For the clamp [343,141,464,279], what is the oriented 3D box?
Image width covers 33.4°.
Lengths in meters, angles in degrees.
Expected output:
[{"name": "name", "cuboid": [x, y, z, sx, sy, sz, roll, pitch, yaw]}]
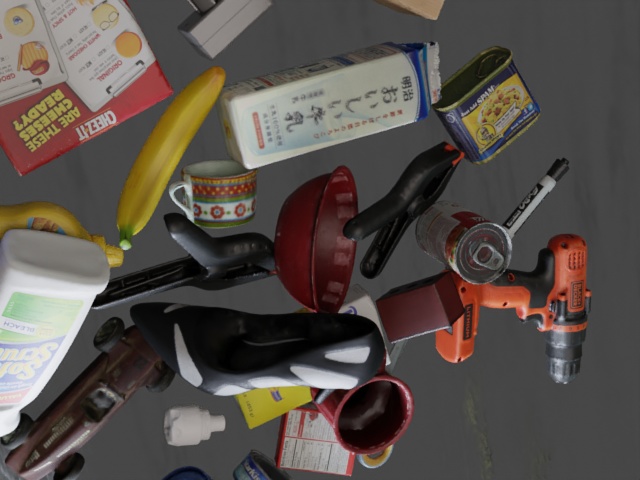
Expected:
[{"name": "clamp", "cuboid": [0.087, -0.041, 1.134, 0.039, 0.120, 0.171, 35, 87, 19]}]

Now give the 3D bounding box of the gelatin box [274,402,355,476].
[{"name": "gelatin box", "cuboid": [-0.002, 0.221, 1.198, 0.089, 0.030, 0.073, 8, 100, -8]}]

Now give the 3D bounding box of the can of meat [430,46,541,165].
[{"name": "can of meat", "cuboid": [0.179, -0.144, 1.153, 0.102, 0.057, 0.084, -40, 117, -5]}]

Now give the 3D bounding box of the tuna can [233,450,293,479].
[{"name": "tuna can", "cuboid": [-0.055, 0.272, 1.172, 0.034, 0.086, 0.086, -48, 116, 0]}]

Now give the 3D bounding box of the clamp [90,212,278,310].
[{"name": "clamp", "cuboid": [-0.122, 0.027, 1.068, 0.165, 0.036, 0.209, -33, 156, 33]}]

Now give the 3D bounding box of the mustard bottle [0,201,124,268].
[{"name": "mustard bottle", "cuboid": [-0.284, 0.009, 1.021, 0.191, 0.058, 0.096, 6, 109, -22]}]

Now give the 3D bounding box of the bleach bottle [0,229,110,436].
[{"name": "bleach bottle", "cuboid": [-0.288, 0.107, 1.015, 0.102, 0.068, 0.251, 12, 123, -27]}]

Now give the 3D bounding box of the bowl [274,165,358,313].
[{"name": "bowl", "cuboid": [-0.007, 0.001, 1.096, 0.055, 0.162, 0.162, 6, 107, 16]}]

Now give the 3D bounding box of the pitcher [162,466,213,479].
[{"name": "pitcher", "cuboid": [-0.094, 0.365, 1.172, 0.242, 0.149, 0.145, 41, 74, -29]}]

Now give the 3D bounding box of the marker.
[{"name": "marker", "cuboid": [0.245, -0.046, 1.227, 0.020, 0.020, 0.121, 40, 89, -26]}]

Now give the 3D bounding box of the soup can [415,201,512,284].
[{"name": "soup can", "cuboid": [0.154, 0.001, 1.161, 0.068, 0.102, 0.068, -6, 108, -19]}]

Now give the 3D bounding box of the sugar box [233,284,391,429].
[{"name": "sugar box", "cuboid": [-0.016, 0.126, 1.165, 0.176, 0.048, 0.093, -23, 114, -11]}]

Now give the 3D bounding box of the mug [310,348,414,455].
[{"name": "mug", "cuboid": [0.043, 0.156, 1.127, 0.093, 0.082, 0.117, 2, 110, -25]}]

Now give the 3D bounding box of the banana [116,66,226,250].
[{"name": "banana", "cuboid": [-0.150, -0.081, 1.041, 0.037, 0.070, 0.198, 29, 85, -36]}]

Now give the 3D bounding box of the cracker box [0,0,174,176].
[{"name": "cracker box", "cuboid": [-0.257, -0.192, 0.966, 0.164, 0.072, 0.213, -30, 115, -9]}]

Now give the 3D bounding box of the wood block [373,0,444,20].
[{"name": "wood block", "cuboid": [0.026, -0.296, 1.031, 0.205, 0.090, 0.091, 17, 99, -25]}]

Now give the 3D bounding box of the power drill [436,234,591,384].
[{"name": "power drill", "cuboid": [0.228, 0.091, 1.242, 0.187, 0.057, 0.184, -8, 104, -21]}]

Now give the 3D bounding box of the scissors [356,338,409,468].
[{"name": "scissors", "cuboid": [0.080, 0.183, 1.234, 0.096, 0.016, 0.202, 39, 91, -23]}]

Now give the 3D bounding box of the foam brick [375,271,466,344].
[{"name": "foam brick", "cuboid": [0.110, 0.073, 1.168, 0.078, 0.052, 0.051, -20, 96, 30]}]
